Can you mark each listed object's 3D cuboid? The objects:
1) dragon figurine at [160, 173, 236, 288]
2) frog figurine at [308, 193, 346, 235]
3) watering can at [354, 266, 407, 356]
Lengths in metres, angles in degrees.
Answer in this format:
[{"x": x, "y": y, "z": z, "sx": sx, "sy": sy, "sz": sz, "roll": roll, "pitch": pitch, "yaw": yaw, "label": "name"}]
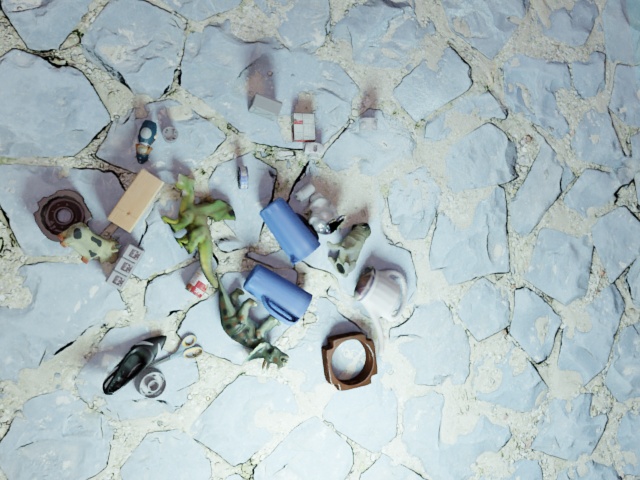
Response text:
[{"x": -0.408, "y": -0.055, "z": 1.842, "sx": 0.246, "sy": 0.410, "sz": 0.121, "roll": -37, "pitch": 1, "yaw": -25, "label": "dragon figurine"}, {"x": 0.006, "y": -0.100, "z": 1.988, "sx": 0.139, "sy": 0.120, "sz": 0.161, "roll": -33, "pitch": 62, "yaw": -31, "label": "frog figurine"}, {"x": 0.227, "y": 0.249, "z": 2.002, "sx": 0.223, "sy": 0.355, "sz": 0.102, "roll": 33, "pitch": -30, "yaw": -14, "label": "watering can"}]
